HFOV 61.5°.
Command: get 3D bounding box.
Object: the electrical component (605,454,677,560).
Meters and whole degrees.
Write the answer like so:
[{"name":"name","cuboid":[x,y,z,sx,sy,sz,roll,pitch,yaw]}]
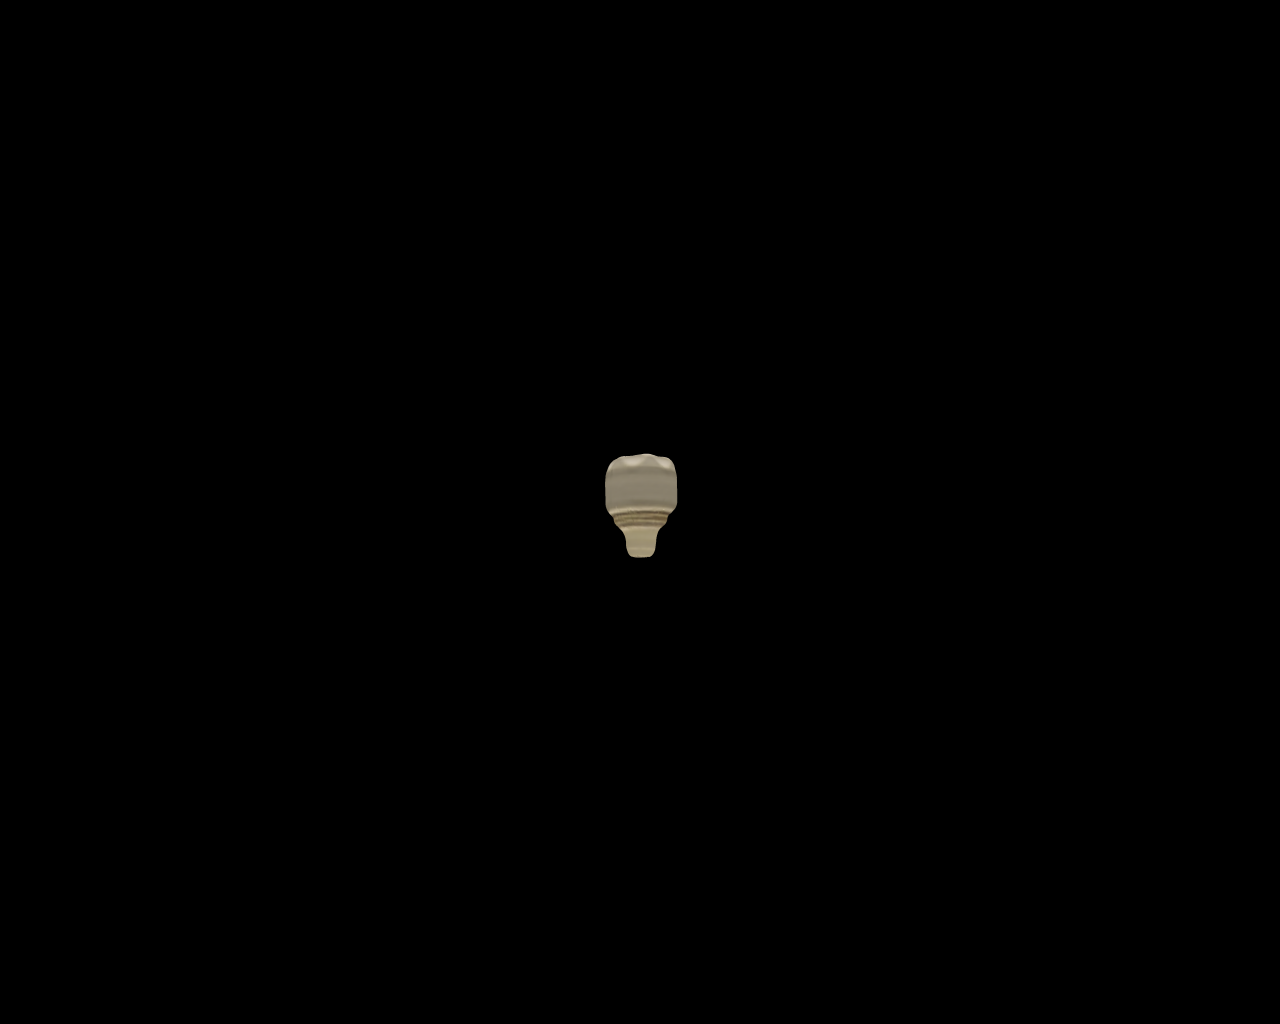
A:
[{"name":"electrical component","cuboid":[0.001,-0.003,0.650,0.043,0.062,0.043,0,-7,0]}]
